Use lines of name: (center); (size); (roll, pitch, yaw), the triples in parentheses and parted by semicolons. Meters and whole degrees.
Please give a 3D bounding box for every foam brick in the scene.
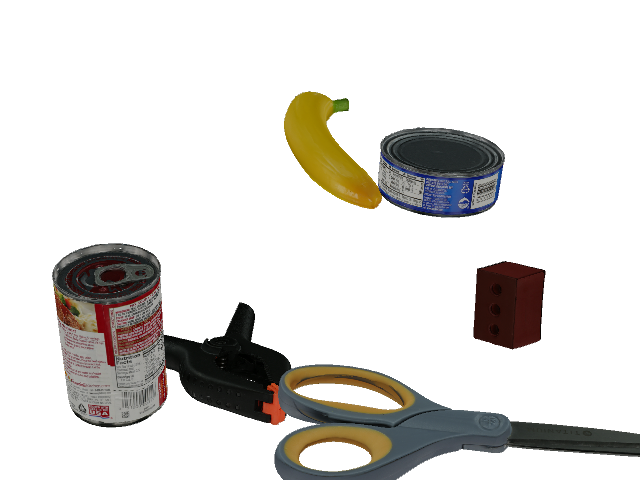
foam brick: (0.195, 0.066, 1.102); (0.051, 0.078, 0.053); (-14, 20, -43)

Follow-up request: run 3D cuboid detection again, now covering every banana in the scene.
banana: (0.005, -0.087, 0.928); (0.069, 0.037, 0.198); (-2, 34, -7)

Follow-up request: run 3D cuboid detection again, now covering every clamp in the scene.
clamp: (-0.081, 0.100, 0.921); (0.164, 0.036, 0.210); (-10, 22, -39)

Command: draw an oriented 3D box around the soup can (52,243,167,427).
soup can: (-0.135, 0.062, 0.698); (0.068, 0.102, 0.068); (1, 30, -1)

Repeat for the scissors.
scissors: (0.066, 0.099, 0.499); (0.202, 0.016, 0.096); (12, 32, 21)

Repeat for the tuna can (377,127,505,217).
tuna can: (0.083, -0.048, 0.740); (0.086, 0.034, 0.086); (3, 26, -2)
